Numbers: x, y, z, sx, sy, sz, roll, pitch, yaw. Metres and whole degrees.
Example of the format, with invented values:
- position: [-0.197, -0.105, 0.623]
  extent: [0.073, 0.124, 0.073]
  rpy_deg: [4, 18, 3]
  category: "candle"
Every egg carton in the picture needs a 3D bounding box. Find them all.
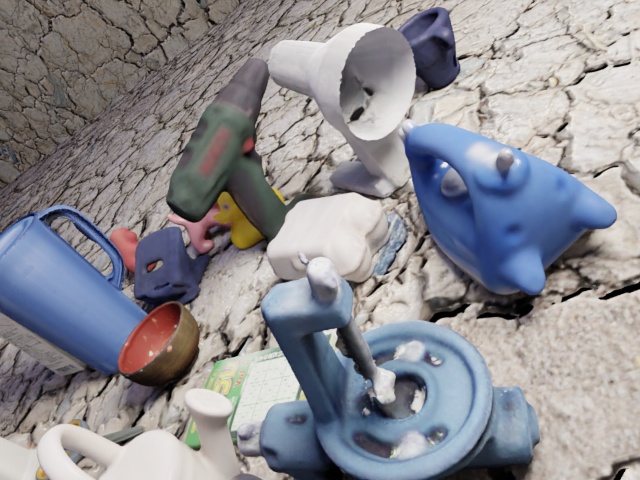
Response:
- position: [0.006, 0.002, 0.674]
  extent: [0.149, 0.070, 0.107]
  rpy_deg: [-6, 46, 45]
  category: "egg carton"

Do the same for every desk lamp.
- position: [0.039, -0.155, 0.692]
  extent: [0.118, 0.214, 0.202]
  rpy_deg: [-51, 32, -14]
  category: "desk lamp"

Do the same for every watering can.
- position: [-0.137, 0.200, 0.463]
  extent: [0.100, 0.194, 0.173]
  rpy_deg: [-3, 48, 47]
  category: "watering can"

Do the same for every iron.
- position: [0.132, -0.058, 0.536]
  extent: [0.118, 0.142, 0.257]
  rpy_deg: [-43, 31, -1]
  category: "iron"

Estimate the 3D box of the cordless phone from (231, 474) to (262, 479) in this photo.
- position: [0.025, 0.201, 0.288]
  extent: [0.094, 0.185, 0.147]
  rpy_deg: [-49, 31, -12]
  category: "cordless phone"

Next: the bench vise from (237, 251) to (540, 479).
- position: [0.013, 0.112, 0.379]
  extent: [0.207, 0.220, 0.121]
  rpy_deg: [-34, 31, 13]
  category: "bench vise"

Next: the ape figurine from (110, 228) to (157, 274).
- position: [-0.332, 0.014, 1.023]
  extent: [0.077, 0.092, 0.076]
  rpy_deg: [-1, 49, 48]
  category: "ape figurine"

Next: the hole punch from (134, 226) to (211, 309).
- position: [-0.236, 0.045, 0.874]
  extent: [0.108, 0.091, 0.101]
  rpy_deg: [-22, 36, 31]
  category: "hole punch"

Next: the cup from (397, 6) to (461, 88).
- position: [0.164, -0.261, 0.802]
  extent: [0.092, 0.095, 0.117]
  rpy_deg: [-44, 31, -3]
  category: "cup"

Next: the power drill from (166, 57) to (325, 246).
- position: [-0.087, -0.093, 0.764]
  extent: [0.075, 0.209, 0.230]
  rpy_deg: [6, 55, 52]
  category: "power drill"

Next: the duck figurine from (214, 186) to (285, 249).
- position: [-0.111, -0.050, 0.857]
  extent: [0.104, 0.086, 0.077]
  rpy_deg: [-44, 31, -4]
  category: "duck figurine"

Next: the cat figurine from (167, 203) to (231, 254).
- position: [-0.187, -0.061, 0.926]
  extent: [0.128, 0.118, 0.067]
  rpy_deg: [-42, 31, 0]
  category: "cat figurine"
